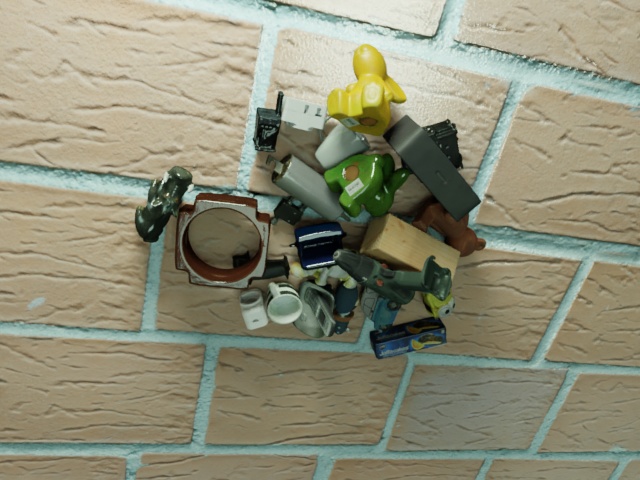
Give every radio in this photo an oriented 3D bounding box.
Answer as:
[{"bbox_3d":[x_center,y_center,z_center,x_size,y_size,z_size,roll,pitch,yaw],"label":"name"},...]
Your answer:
[{"bbox_3d":[0.234,-0.153,1.133,0.073,0.131,0.229,-40,118,11],"label":"radio"}]

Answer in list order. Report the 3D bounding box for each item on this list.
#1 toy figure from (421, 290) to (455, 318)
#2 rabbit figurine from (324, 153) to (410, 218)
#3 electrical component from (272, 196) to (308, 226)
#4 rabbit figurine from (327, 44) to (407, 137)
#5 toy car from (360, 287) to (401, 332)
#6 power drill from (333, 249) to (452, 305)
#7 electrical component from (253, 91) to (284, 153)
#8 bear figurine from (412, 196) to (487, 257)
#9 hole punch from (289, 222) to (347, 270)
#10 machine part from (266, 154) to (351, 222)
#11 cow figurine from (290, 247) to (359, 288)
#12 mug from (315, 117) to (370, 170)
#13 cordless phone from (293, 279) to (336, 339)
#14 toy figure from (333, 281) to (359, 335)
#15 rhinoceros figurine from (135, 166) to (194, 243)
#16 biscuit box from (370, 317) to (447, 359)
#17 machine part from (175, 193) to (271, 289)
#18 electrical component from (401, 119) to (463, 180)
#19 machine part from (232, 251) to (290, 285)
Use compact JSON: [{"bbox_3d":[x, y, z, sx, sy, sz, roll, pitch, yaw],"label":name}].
[{"bbox_3d":[0.295,0.119,1.390,0.082,0.089,0.180,-28,112,-2],"label":"toy figure"},{"bbox_3d":[0.112,-0.119,1.176,0.159,0.121,0.170,-45,145,6],"label":"rabbit figurine"},{"bbox_3d":[-0.071,-0.063,1.245,0.063,0.021,0.094,32,111,-26],"label":"electrical component"},{"bbox_3d":[0.108,-0.308,1.088,0.122,0.173,0.162,-13,161,41],"label":"rabbit figurine"},{"bbox_3d":[0.155,0.152,1.374,0.103,0.109,0.161,19,126,3],"label":"toy car"},{"bbox_3d":[0.166,0.079,1.174,0.207,0.086,0.231,-10,145,43],"label":"power drill"},{"bbox_3d":[-0.107,-0.247,1.109,0.048,0.075,0.119,4,121,-15],"label":"electrical component"},{"bbox_3d":[0.317,-0.015,1.299,0.120,0.132,0.195,-13,121,32],"label":"bear figurine"},{"bbox_3d":[-0.003,-0.004,1.237,0.142,0.116,0.092,-13,126,-3],"label":"hole punch"},{"bbox_3d":[-0.021,-0.115,1.198,0.243,0.079,0.079,33,107,-24],"label":"machine part"},{"bbox_3d":[0.015,0.058,1.303,0.167,0.068,0.098,8,111,-20],"label":"cow figurine"},{"bbox_3d":[0.036,-0.209,1.162,0.107,0.081,0.109,-39,94,17],"label":"mug"},{"bbox_3d":[0.000,0.196,1.308,0.089,0.184,0.146,6,116,-20],"label":"cordless phone"},{"bbox_3d":[0.063,0.176,1.383,0.058,0.064,0.154,-25,135,-43],"label":"toy figure"},{"bbox_3d":[-0.332,-0.079,1.132,0.073,0.112,0.190,29,116,-22],"label":"rhinoceros figurine"},{"bbox_3d":[0.240,0.266,1.466,0.203,0.063,0.059,-13,119,-5],"label":"biscuit box"},{"bbox_3d":[-0.214,0.001,1.195,0.201,0.087,0.201,6,106,-6],"label":"machine part"},{"bbox_3d":[0.250,-0.198,1.222,0.134,0.058,0.114,-21,118,-1],"label":"electrical component"},{"bbox_3d":[-0.141,0.067,1.293,0.139,0.039,0.084,-1,112,-10],"label":"machine part"}]
